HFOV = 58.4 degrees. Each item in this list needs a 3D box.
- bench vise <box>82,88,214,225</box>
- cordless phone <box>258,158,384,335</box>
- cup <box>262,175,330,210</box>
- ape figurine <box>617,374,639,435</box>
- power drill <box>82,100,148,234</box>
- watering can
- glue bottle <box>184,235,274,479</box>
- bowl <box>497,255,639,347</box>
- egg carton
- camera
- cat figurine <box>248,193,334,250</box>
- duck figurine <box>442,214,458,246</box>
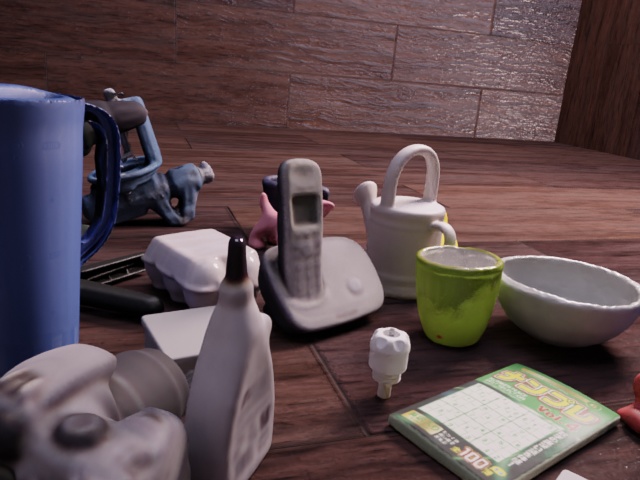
[{"bbox_3d":[-0.288,-0.136,0.950,0.208,0.220,0.121,-11,23,-42],"label":"bench vise"},{"bbox_3d":[0.006,0.002,0.634,0.148,0.185,0.093,-11,23,-42],"label":"cordless phone"},{"bbox_3d":[-0.042,-0.056,0.971,0.117,0.095,0.092,10,17,16],"label":"cup"},{"bbox_3d":[0.293,0.125,0.471,0.075,0.092,0.078,16,20,32],"label":"ape figurine"},{"bbox_3d":[-0.360,-0.096,0.815,0.230,0.208,0.075,-6,20,-31],"label":"power drill"},{"bbox_3d":[0.108,-0.031,0.758,0.172,0.194,0.101,15,19,29],"label":"watering can"},{"bbox_3d":[-0.056,0.080,0.378,0.037,0.173,0.078,11,18,20],"label":"glue bottle"},{"bbox_3d":[0.277,0.076,0.658,0.167,0.075,0.167,5,17,-1],"label":"bowl"},{"bbox_3d":[-0.139,0.035,0.684,0.107,0.069,0.149,-10,22,-41],"label":"egg carton"},{"bbox_3d":[-0.132,0.117,0.360,0.142,0.101,0.137,12,18,22],"label":"camera"},{"bbox_3d":[-0.045,-0.037,0.867,0.127,0.118,0.067,16,20,32],"label":"cat figurine"},{"bbox_3d":[0.180,-0.012,0.906,0.077,0.086,0.105,20,22,41],"label":"duck figurine"}]
